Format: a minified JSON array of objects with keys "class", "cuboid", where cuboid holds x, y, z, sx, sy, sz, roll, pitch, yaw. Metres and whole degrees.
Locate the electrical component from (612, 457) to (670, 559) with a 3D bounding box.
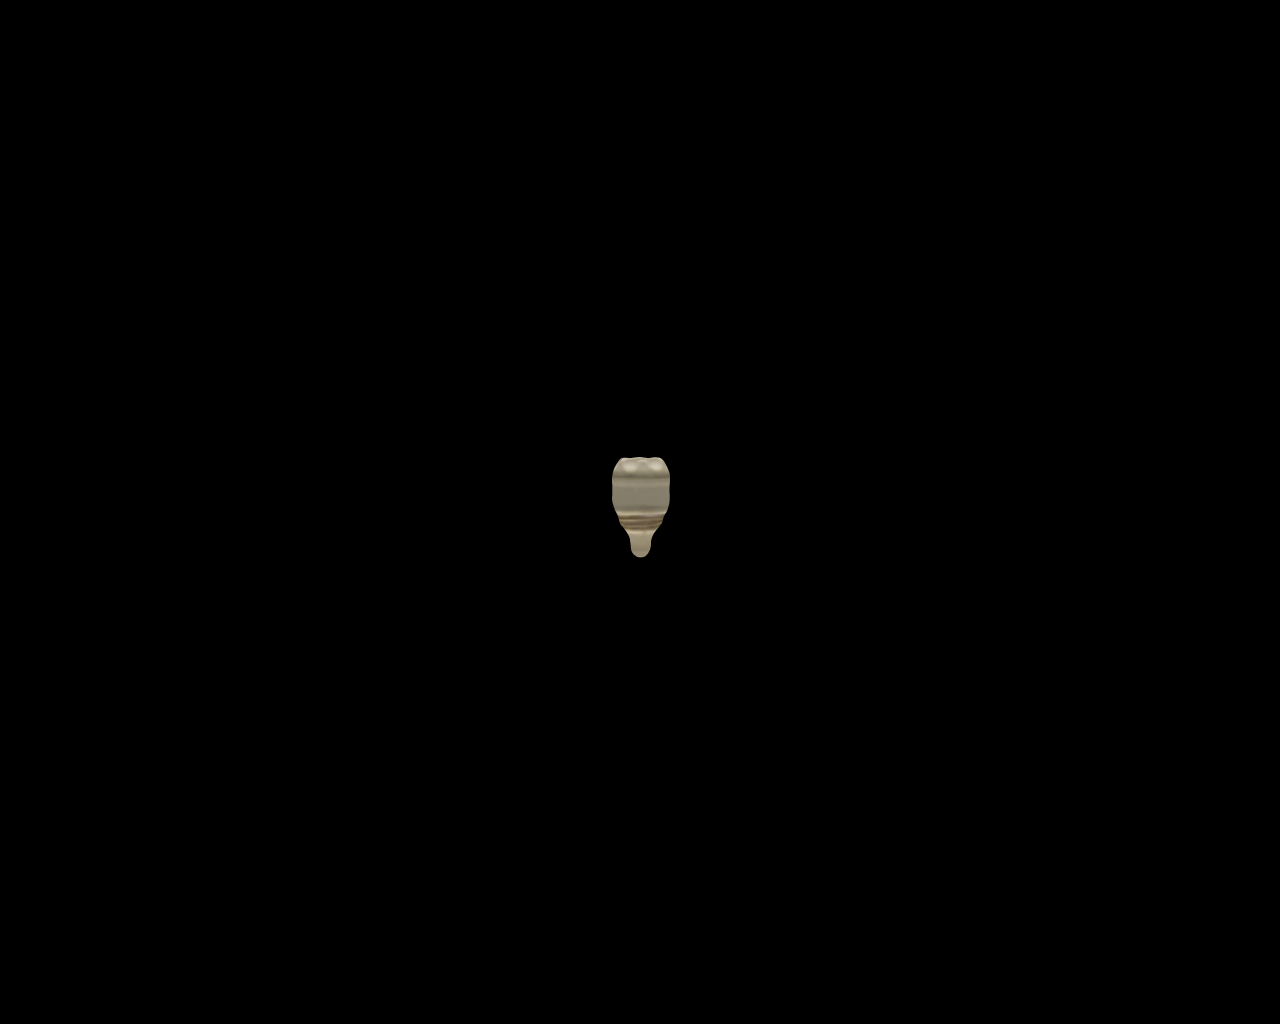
[{"class":"electrical component","cuboid":[0.001,-0.003,0.650,0.035,0.061,0.035,0,4,0]}]
